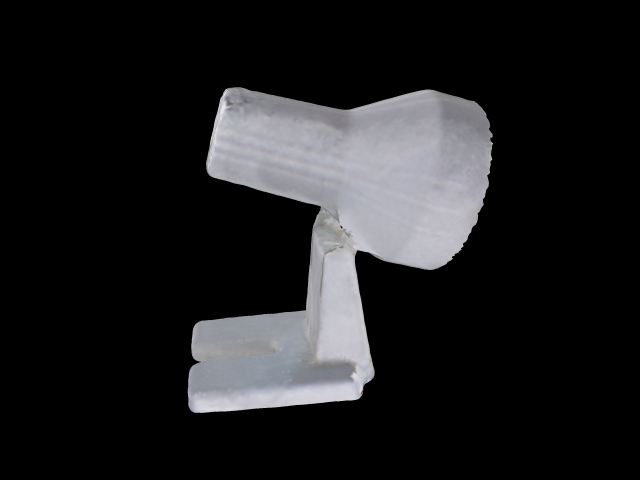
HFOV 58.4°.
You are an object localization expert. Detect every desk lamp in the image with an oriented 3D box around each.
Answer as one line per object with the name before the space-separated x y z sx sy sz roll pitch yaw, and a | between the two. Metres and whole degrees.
desk lamp | 0.004 0.001 0.400 0.203 0.214 0.117 -4 24 -9
